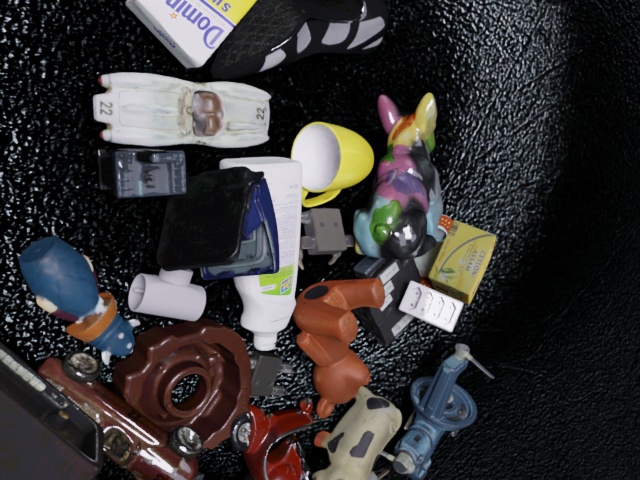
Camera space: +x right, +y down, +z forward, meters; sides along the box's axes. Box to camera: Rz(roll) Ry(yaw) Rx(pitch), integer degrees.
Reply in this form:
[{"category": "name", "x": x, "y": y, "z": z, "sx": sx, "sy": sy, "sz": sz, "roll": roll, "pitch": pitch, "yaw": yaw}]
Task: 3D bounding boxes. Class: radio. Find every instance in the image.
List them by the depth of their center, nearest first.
[{"category": "radio", "x": -0.292, "y": 0.134, "z": 0.456, "sx": 0.229, "sy": 0.131, "sz": 0.073, "roll": 46, "pitch": 74, "yaw": -9}]

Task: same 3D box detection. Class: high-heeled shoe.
[{"category": "high-heeled shoe", "x": -0.018, "y": -0.242, "z": 0.677, "sx": 0.249, "sy": 0.086, "sz": 0.145, "roll": -36, "pitch": 154, "yaw": -6}]

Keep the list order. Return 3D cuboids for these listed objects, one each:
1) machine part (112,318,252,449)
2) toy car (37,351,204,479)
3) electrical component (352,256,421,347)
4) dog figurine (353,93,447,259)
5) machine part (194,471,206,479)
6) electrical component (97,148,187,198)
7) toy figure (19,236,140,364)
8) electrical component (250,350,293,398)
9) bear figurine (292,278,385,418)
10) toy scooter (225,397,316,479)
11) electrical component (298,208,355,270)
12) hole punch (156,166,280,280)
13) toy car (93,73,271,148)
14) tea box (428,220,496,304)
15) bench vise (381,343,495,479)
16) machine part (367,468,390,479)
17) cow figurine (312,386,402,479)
[{"category": "machine part", "x": -0.167, "y": 0.181, "z": 0.660, "sx": 0.179, "sy": 0.056, "sz": 0.179, "roll": -11, "pitch": 107, "yaw": -37}, {"category": "toy car", "x": -0.219, "y": 0.201, "z": 0.567, "sx": 0.202, "sy": 0.053, "sz": 0.089, "roll": 39, "pitch": 104, "yaw": -6}, {"category": "electrical component", "x": 0.104, "y": 0.080, "z": 0.845, "sx": 0.115, "sy": 0.058, "sz": 0.134, "roll": -39, "pitch": 123, "yaw": -26}, {"category": "dog figurine", "x": 0.115, "y": -0.097, "z": 0.768, "sx": 0.191, "sy": 0.109, "sz": 0.219, "roll": -24, "pitch": 114, "yaw": -56}, {"category": "machine part", "x": -0.157, "y": 0.313, "z": 0.688, "sx": 0.138, "sy": 0.084, "sz": 0.039, "roll": 41, "pitch": 52, "yaw": -34}, {"category": "electrical component", "x": -0.174, "y": -0.069, "z": 0.547, "sx": 0.075, "sy": 0.119, "sz": 0.047, "roll": -10, "pitch": 107, "yaw": -39}, {"category": "toy figure", "x": -0.248, "y": 0.066, "z": 0.565, "sx": 0.064, "sy": 0.058, "sz": 0.154, "roll": -36, "pitch": 126, "yaw": -18}, {"category": "electrical component", "x": -0.082, "y": 0.189, "z": 0.750, "sx": 0.094, "sy": 0.021, "sz": 0.063, "roll": 21, "pitch": 89, "yaw": -40}, {"category": "bear figurine", "x": 0.033, "y": 0.159, "z": 0.766, "sx": 0.120, "sy": 0.132, "sz": 0.195, "roll": -36, "pitch": 116, "yaw": -45}, {"category": "toy scooter", "x": -0.057, "y": 0.298, "z": 0.766, "sx": 0.135, "sy": 0.075, "sz": 0.183, "roll": -24, "pitch": 111, "yaw": -31}, {"category": "electrical component", "x": -0.001, "y": -0.003, "z": 0.752, "sx": 0.102, "sy": 0.045, "sz": 0.078, "roll": -10, "pitch": 80, "yaw": -39}, {"category": "hole punch", "x": -0.106, "y": -0.014, "z": 0.598, "sx": 0.092, "sy": 0.142, "sz": 0.116, "roll": 33, "pitch": 56, "yaw": -54}, {"category": "toy car", "x": -0.144, "y": -0.140, "z": 0.592, "sx": 0.201, "sy": 0.056, "sz": 0.073, "roll": -6, "pitch": 106, "yaw": -37}, {"category": "tea box", "x": 0.224, "y": 0.040, "z": 0.845, "sx": 0.098, "sy": 0.068, "sz": 0.169, "roll": -66, "pitch": 162, "yaw": -3}, {"category": "bench vise", "x": 0.195, "y": 0.285, "z": 0.917, "sx": 0.223, "sy": 0.129, "sz": 0.240, "roll": -13, "pitch": 127, "yaw": -43}, {"category": "machine part", "x": 0.020, "y": 0.433, "z": 0.858, "sx": 0.243, "sy": 0.079, "sz": 0.079, "roll": -21, "pitch": 114, "yaw": -31}, {"category": "cow figurine", "x": 0.056, "y": 0.331, "z": 0.829, "sx": 0.195, "sy": 0.127, "sz": 0.085, "roll": -50, "pitch": 124, "yaw": -19}]
